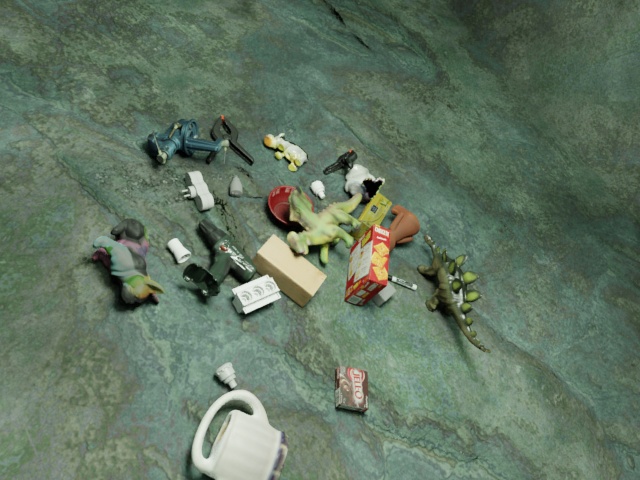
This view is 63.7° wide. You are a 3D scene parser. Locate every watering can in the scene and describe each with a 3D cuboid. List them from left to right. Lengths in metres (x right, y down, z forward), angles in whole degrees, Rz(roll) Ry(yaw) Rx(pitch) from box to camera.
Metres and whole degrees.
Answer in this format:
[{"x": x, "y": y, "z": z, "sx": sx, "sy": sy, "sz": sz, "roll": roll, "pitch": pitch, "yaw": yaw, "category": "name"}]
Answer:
[{"x": -0.198, "y": 0.522, "z": 1.177, "sx": 0.224, "sy": 0.356, "sz": 0.102, "roll": 28, "pitch": -42, "yaw": -8, "category": "watering can"}]

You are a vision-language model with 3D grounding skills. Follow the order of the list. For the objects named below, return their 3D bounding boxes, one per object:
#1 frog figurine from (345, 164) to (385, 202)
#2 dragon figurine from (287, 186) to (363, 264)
[{"x": 0.145, "y": -0.212, "z": 1.908, "sx": 0.139, "sy": 0.120, "sz": 0.161, "roll": -24, "pitch": 35, "yaw": -28, "category": "frog figurine"}, {"x": 0.005, "y": -0.084, "z": 1.665, "sx": 0.240, "sy": 0.420, "sz": 0.120, "roll": 42, "pitch": -47, "yaw": -20, "category": "dragon figurine"}]
